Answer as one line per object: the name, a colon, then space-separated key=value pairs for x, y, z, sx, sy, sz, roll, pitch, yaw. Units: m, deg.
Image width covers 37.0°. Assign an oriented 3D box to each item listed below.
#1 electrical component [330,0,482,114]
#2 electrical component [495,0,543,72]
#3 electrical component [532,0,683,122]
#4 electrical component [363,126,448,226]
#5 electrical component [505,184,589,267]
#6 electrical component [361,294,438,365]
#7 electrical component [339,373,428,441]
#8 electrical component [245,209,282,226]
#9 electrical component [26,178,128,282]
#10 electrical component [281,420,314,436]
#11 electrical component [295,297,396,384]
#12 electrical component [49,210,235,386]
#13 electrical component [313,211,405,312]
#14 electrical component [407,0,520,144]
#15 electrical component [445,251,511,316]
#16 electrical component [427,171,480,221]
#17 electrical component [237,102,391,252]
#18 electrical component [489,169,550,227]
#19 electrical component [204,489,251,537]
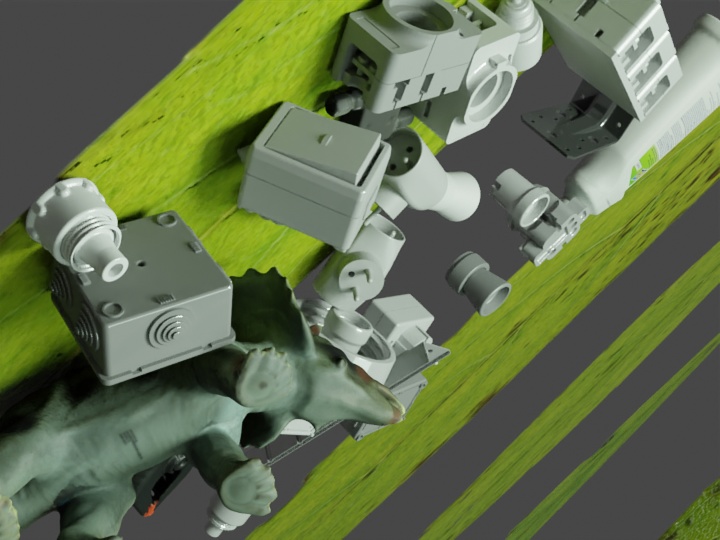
electrical component: x=0.033 y=-0.151 z=0.728 sx=0.089 sy=0.050 sz=0.055 roll=-23 pitch=147 yaw=-40
electrical component: x=0.119 y=-0.186 z=0.821 sx=0.040 sy=0.040 sz=0.078 roll=-40 pitch=155 yaw=-13
electrical component: x=0.209 y=-0.194 z=0.888 sx=0.061 sy=0.089 sz=0.150 roll=-49 pitch=155 yaw=6
electrical component: x=0.027 y=-0.067 z=0.854 sx=0.079 sy=0.043 sz=0.077 roll=-46 pitch=155 yaw=2
electrical component: x=0.188 y=-0.051 z=1.111 sx=0.078 sy=0.057 sz=0.058 roll=-45 pitch=155 yaw=-1
electrical component: x=0.044 y=0.067 z=1.044 sx=0.066 sy=0.077 sz=0.047 roll=-7 pitch=135 yaw=-53
electrical component: x=0.009 y=0.124 z=1.096 sx=0.096 sy=0.061 sz=0.061 roll=-15 pitch=142 yaw=-47
electrical component: x=-0.057 y=-0.048 z=0.764 sx=0.061 sy=0.035 sz=0.035 roll=-9 pitch=137 yaw=-49
electrical component: x=-0.158 y=-0.019 z=0.618 sx=0.048 sy=0.062 sz=0.048 roll=-36 pitch=154 yaw=-21
electrical component: x=-0.070 y=0.103 z=0.950 sx=0.061 sy=0.061 sz=0.096 roll=-53 pitch=146 yaw=16
electrical component: x=-0.021 y=0.065 z=0.911 sx=0.108 sy=0.108 sz=0.060 roll=4 pitch=120 yaw=-59
electrical component: x=-0.134 y=0.013 z=0.660 sx=0.100 sy=0.099 sz=0.048 roll=-18 pitch=137 yaw=-28
electrical component: x=0.000 y=0.000 z=0.885 sx=0.077 sy=0.043 sz=0.079 roll=-54 pitch=-163 yaw=18
electrical component: x=0.078 y=-0.145 z=0.801 sx=0.050 sy=0.056 sz=0.089 roll=-28 pitch=150 yaw=-33
electrical component: x=0.121 y=0.014 z=1.108 sx=0.045 sy=0.055 sz=0.045 roll=-35 pitch=153 yaw=-21
electrical component: x=0.069 y=-0.067 z=0.923 sx=0.065 sy=0.044 sz=0.044 roll=8 pitch=122 yaw=-55
electrical component: x=-0.035 y=-0.067 z=0.707 sx=0.061 sy=0.096 sz=0.061 roll=-63 pitch=174 yaw=-47
electrical component: x=0.154 y=-0.071 z=1.041 sx=0.040 sy=0.046 sz=0.040 roll=-35 pitch=153 yaw=-21
electrical component: x=-0.132 y=0.239 z=1.072 sx=0.062 sy=0.043 sz=0.043 roll=-53 pitch=154 yaw=18
